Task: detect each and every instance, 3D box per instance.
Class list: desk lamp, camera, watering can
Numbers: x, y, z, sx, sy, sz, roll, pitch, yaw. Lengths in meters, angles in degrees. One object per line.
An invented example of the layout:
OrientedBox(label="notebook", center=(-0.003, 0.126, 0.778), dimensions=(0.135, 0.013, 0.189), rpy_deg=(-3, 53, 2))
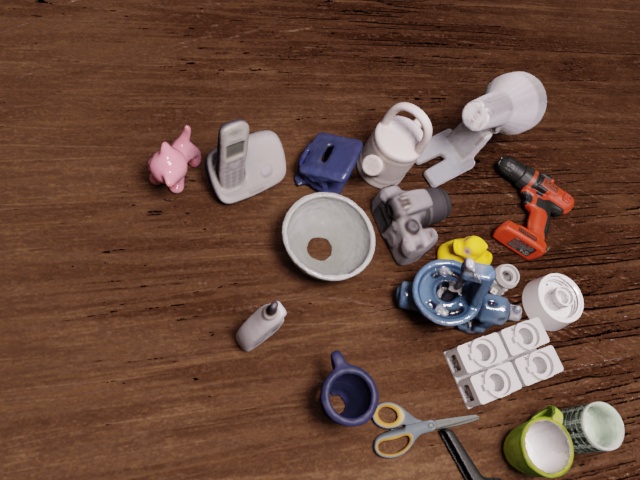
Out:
OrientedBox(label="desk lamp", center=(0.312, -0.220, 1.121), dimensions=(0.204, 0.213, 0.118), rpy_deg=(-29, 78, -25))
OrientedBox(label="camera", center=(0.187, -0.045, 1.073), dimensions=(0.137, 0.100, 0.143), rpy_deg=(-16, 73, -22))
OrientedBox(label="watering can", center=(0.142, -0.176, 1.063), dimensions=(0.101, 0.194, 0.173), rpy_deg=(23, 63, -5))

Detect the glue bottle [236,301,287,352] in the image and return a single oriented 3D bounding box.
OrientedBox(label="glue bottle", center=(-0.084, 0.124, 0.882), dimensions=(0.078, 0.173, 0.037), rpy_deg=(-33, 80, -25))

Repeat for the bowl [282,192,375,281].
OrientedBox(label="bowl", center=(0.009, 0.004, 1.015), dimensions=(0.168, 0.074, 0.167), rpy_deg=(6, 66, -14))

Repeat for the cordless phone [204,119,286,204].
OrientedBox(label="cordless phone", center=(-0.120, -0.151, 0.981), dimensions=(0.148, 0.185, 0.094), rpy_deg=(-29, 78, -25))

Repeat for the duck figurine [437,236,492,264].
OrientedBox(label="duck figurine", center=(0.284, 0.023, 1.082), dimensions=(0.105, 0.086, 0.077), rpy_deg=(10, 65, -12))

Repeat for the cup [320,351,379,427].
OrientedBox(label="cup", center=(0.031, 0.240, 0.910), dimensions=(0.092, 0.095, 0.117), rpy_deg=(-13, 72, -21))

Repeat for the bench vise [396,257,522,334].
OrientedBox(label="bench vise", center=(0.257, 0.082, 0.974), dimensions=(0.208, 0.219, 0.121), rpy_deg=(0, 68, -16))

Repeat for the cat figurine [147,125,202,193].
OrientedBox(label="cat figurine", center=(-0.249, -0.138, 0.975), dimensions=(0.067, 0.117, 0.128), rpy_deg=(24, 63, -5))

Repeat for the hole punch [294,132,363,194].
OrientedBox(label="hole punch", center=(0.015, -0.147, 1.072), dimensions=(0.101, 0.091, 0.109), rpy_deg=(27, 63, -4))
